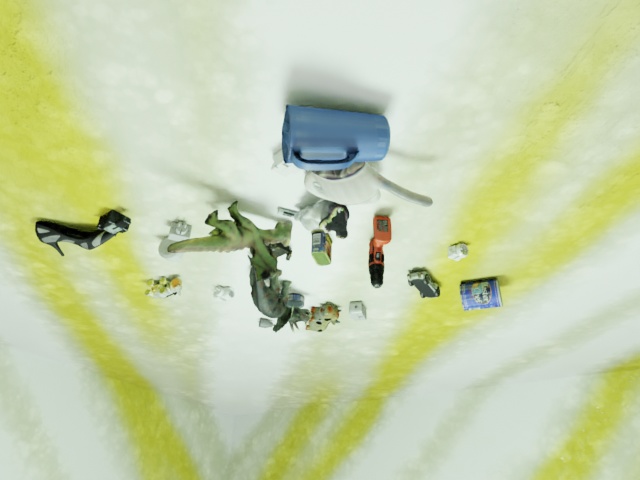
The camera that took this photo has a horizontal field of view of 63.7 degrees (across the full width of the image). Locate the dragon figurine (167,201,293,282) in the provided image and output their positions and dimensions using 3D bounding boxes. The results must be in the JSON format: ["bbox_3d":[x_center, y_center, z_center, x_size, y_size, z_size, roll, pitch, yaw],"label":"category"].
[{"bbox_3d":[-0.222,0.022,1.498,0.244,0.417,0.119,40,130,11],"label":"dragon figurine"}]

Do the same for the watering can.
[{"bbox_3d":[0.108,-0.155,1.337,0.348,0.106,0.220,5,155,24],"label":"watering can"}]

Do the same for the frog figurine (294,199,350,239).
[{"bbox_3d":[0.005,-0.077,1.525,0.138,0.121,0.161,-2,-160,-40],"label":"frog figurine"}]
